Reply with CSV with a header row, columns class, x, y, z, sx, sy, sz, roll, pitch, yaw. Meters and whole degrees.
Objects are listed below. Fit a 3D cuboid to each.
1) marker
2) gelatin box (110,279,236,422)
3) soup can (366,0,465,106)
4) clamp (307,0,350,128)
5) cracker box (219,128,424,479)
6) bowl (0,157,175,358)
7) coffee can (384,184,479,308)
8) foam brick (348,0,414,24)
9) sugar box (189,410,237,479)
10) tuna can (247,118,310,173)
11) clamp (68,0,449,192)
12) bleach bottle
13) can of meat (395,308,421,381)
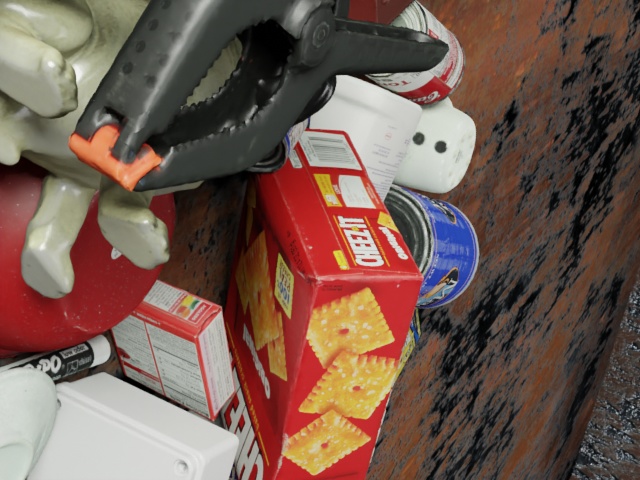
class,x,y,z,sx,sy,sz,roll,pitch,yaw
marker,-0.161,0.074,0.591,0.120,0.020,0.020,-18,126,-60
gelatin box,-0.092,0.064,0.662,0.030,0.073,0.089,-51,151,-34
soup can,0.067,-0.147,0.828,0.102,0.069,0.068,13,99,-66
clamp,-0.026,-0.116,0.696,0.120,0.039,0.171,-23,131,-63
cracker box,-0.013,0.060,0.678,0.072,0.164,0.214,1,125,-18
bowl,-0.125,-0.003,0.558,0.161,0.055,0.162,-47,149,-41
coffee can,0.071,0.008,0.928,0.140,0.103,0.103,10,101,-66
foam brick,0.036,-0.188,0.746,0.078,0.051,0.053,-49,150,-37
sugar box,-0.058,0.205,0.835,0.048,0.093,0.176,-46,147,-43
tuna can,-0.049,-0.079,0.616,0.033,0.086,0.086,-59,155,-24
clamp,-0.010,-0.096,0.410,0.209,0.036,0.164,-39,145,-34
bleach bottle,-0.005,0.001,0.812,0.102,0.068,0.251,7,106,-62
can of meat,0.056,0.098,1.033,0.083,0.057,0.102,-58,155,-27
